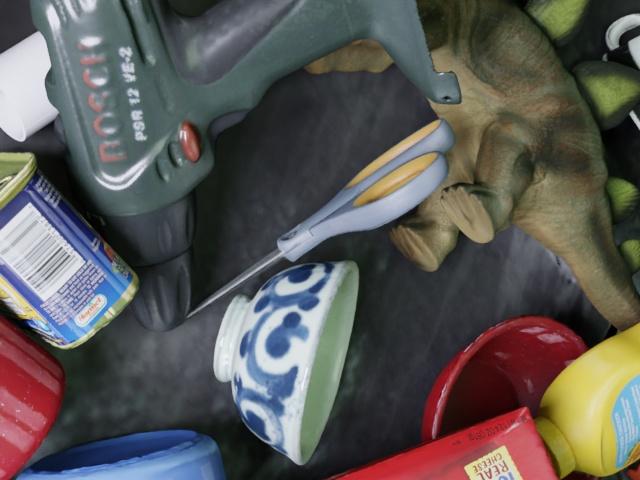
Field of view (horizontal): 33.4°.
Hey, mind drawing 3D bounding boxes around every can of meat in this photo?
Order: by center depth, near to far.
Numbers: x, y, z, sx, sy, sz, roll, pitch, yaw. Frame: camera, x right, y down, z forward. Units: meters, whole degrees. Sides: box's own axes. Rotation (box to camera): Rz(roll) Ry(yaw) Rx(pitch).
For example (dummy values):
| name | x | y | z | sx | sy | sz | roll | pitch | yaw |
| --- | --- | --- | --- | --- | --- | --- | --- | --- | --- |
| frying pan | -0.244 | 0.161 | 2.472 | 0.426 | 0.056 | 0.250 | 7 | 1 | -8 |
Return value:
| name | x | y | z | sx | sy | sz | roll | pitch | yaw |
| --- | --- | --- | --- | --- | --- | --- | --- | --- | --- |
| can of meat | -0.147 | 0.005 | 0.535 | 0.057 | 0.102 | 0.084 | -48 | 116 | -20 |

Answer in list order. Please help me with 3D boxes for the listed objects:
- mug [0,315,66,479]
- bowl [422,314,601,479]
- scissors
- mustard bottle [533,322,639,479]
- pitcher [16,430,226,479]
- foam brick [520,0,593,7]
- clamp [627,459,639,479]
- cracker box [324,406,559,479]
| name | x | y | z | sx | sy | sz | roll | pitch | yaw |
| --- | --- | --- | --- | --- | --- | --- | --- | --- | --- |
| mug | -0.182 | 0.081 | 0.515 | 0.081 | 0.093 | 0.117 | 44 | 41 | -30 |
| bowl | 0.124 | 0.130 | 0.734 | 0.161 | 0.055 | 0.162 | -1 | 91 | -32 |
| scissors | -0.004 | 0.001 | 0.585 | 0.202 | 0.096 | 0.016 | -38 | 105 | 0 |
| mustard bottle | 0.205 | 0.102 | 0.702 | 0.191 | 0.058 | 0.096 | -29 | 131 | -15 |
| pitcher | -0.077 | 0.227 | 0.551 | 0.149 | 0.145 | 0.243 | -9 | 89 | -11 |
| foam brick | 0.179 | -0.203 | 0.767 | 0.078 | 0.051 | 0.053 | -49 | 115 | -22 |
| clamp | 0.317 | 0.115 | 0.866 | 0.209 | 0.036 | 0.164 | -34 | 108 | -27 |
| cracker box | 0.080 | 0.223 | 0.601 | 0.164 | 0.072 | 0.214 | -18 | 73 | -11 |
